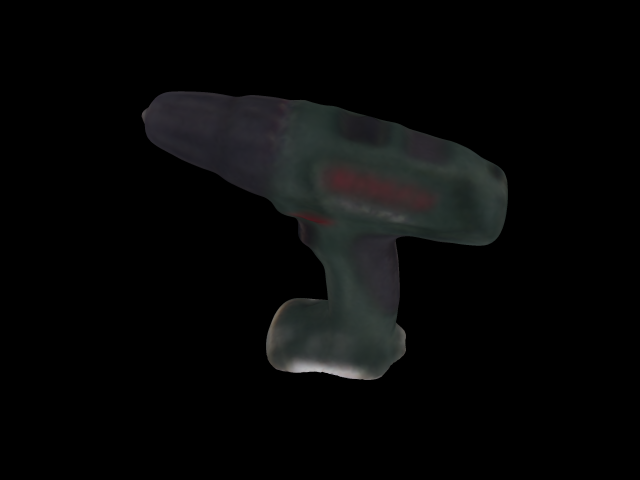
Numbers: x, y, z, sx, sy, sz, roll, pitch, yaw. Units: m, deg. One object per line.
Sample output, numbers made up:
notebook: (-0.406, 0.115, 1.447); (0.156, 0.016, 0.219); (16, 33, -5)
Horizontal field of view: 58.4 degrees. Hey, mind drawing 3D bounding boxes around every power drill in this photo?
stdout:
power drill: (0.004, 0.001, 0.400); (0.229, 0.208, 0.075); (4, 39, 5)
